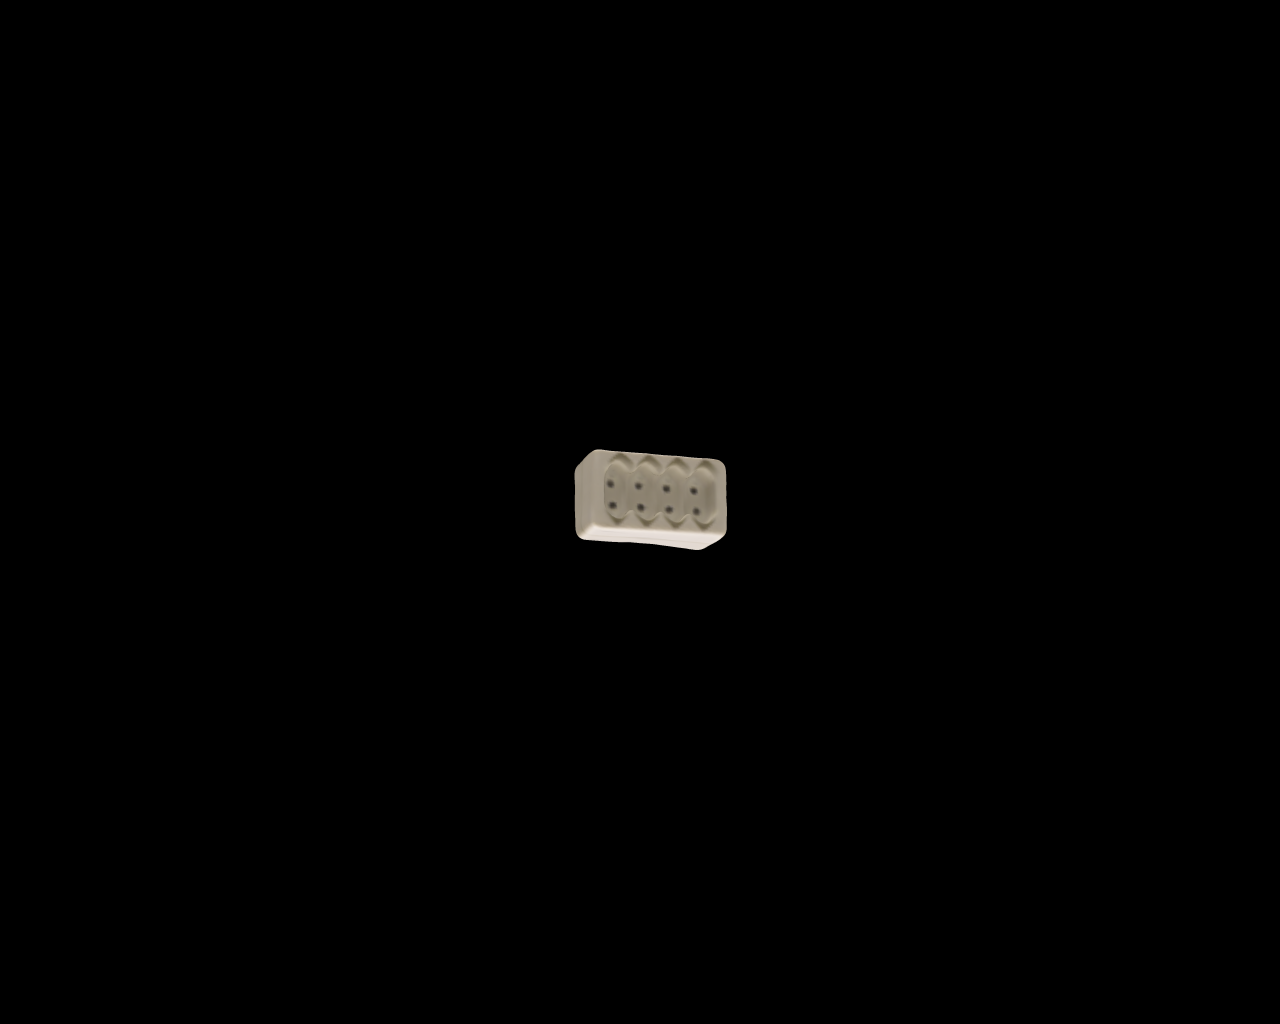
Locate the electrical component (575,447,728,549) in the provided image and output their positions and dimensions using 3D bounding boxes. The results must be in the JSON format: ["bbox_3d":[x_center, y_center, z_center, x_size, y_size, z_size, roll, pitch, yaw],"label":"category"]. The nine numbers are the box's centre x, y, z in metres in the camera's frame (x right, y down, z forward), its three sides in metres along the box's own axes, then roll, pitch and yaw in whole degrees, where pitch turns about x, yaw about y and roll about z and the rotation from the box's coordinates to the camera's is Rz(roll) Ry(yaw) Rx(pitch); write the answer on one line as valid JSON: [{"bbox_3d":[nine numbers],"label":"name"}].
[{"bbox_3d":[0.001,-0.003,0.650,0.083,0.047,0.075,5,-15,-18],"label":"electrical component"}]
